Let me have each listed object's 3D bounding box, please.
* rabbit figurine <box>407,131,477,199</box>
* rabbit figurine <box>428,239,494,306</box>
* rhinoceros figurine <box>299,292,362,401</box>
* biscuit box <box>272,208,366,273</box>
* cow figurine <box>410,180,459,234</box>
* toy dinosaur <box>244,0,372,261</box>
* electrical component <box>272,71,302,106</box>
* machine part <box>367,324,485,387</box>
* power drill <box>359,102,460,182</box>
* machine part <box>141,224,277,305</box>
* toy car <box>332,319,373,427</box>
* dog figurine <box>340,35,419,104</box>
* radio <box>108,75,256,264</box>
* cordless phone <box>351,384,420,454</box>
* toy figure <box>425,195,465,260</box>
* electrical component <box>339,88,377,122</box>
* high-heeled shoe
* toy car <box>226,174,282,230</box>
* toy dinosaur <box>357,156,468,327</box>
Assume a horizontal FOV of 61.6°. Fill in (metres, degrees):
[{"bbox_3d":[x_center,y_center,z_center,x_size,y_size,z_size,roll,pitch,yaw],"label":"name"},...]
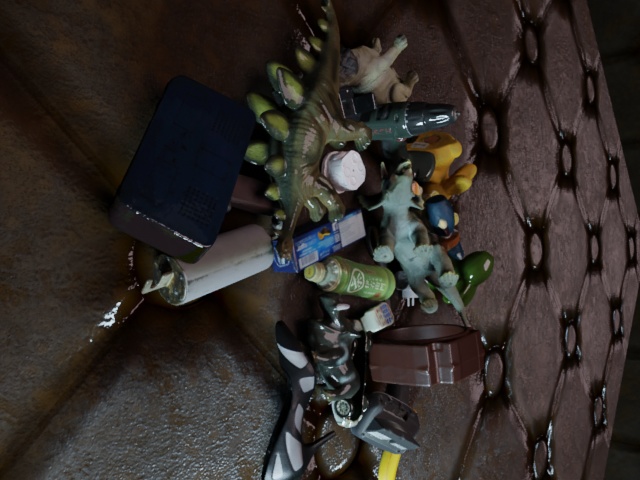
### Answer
[{"bbox_3d":[0.270,-0.154,1.224,0.122,0.163,0.173,-56,146,-49],"label":"rabbit figurine"},{"bbox_3d":[0.306,0.070,1.219,0.121,0.170,0.159,22,72,-45],"label":"rabbit figurine"},{"bbox_3d":[0.025,0.188,0.941,0.112,0.073,0.190,-14,93,-20],"label":"rhinoceros figurine"},{"bbox_3d":[-0.002,-0.003,0.957,0.202,0.063,0.059,-25,108,-45],"label":"biscuit box"},{"bbox_3d":[0.224,-0.078,1.201,0.167,0.098,0.068,41,81,-26],"label":"cow figurine"},{"bbox_3d":[-0.016,-0.192,0.857,0.198,0.105,0.471,28,66,-36],"label":"toy dinosaur"},{"bbox_3d":[-0.038,-0.245,0.939,0.102,0.045,0.078,-46,123,-39],"label":"electrical component"},{"bbox_3d":[0.209,0.225,1.080,0.201,0.202,0.087,-4,90,-48],"label":"machine part"},{"bbox_3d":[0.170,-0.192,1.053,0.207,0.232,0.086,39,60,-60],"label":"power drill"},{"bbox_3d":[-0.150,0.032,0.780,0.243,0.079,0.079,-24,106,-46],"label":"machine part"},{"bbox_3d":[0.059,0.252,1.023,0.073,0.056,0.201,9,83,-55],"label":"toy car"},{"bbox_3d":[0.083,-0.303,1.054,0.190,0.121,0.172,-33,109,-29],"label":"dog figurine"},{"bbox_3d":[-0.178,-0.098,0.711,0.131,0.073,0.229,26,57,-22],"label":"radio"},{"bbox_3d":[0.143,0.330,1.107,0.146,0.089,0.184,35,46,-26],"label":"cordless phone"},{"bbox_3d":[0.268,-0.022,1.147,0.064,0.058,0.154,-43,120,-38],"label":"toy figure"},{"bbox_3d":[0.042,-0.235,0.974,0.048,0.119,0.074,-28,112,-46],"label":"electrical component"},{"bbox_3d":[-0.070,0.270,0.888,0.145,0.086,0.248,-23,90,-17],"label":"high-heeled shoe"},{"bbox_3d":[-0.114,-0.071,0.841,0.202,0.053,0.089,10,66,-47],"label":"toy car"},{"bbox_3d":[0.198,0.013,1.105,0.404,0.131,0.192,54,24,-37],"label":"toy dinosaur"}]
